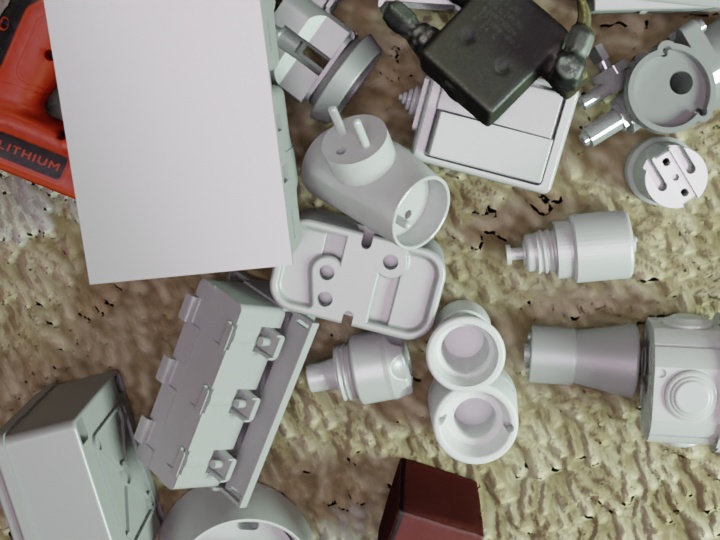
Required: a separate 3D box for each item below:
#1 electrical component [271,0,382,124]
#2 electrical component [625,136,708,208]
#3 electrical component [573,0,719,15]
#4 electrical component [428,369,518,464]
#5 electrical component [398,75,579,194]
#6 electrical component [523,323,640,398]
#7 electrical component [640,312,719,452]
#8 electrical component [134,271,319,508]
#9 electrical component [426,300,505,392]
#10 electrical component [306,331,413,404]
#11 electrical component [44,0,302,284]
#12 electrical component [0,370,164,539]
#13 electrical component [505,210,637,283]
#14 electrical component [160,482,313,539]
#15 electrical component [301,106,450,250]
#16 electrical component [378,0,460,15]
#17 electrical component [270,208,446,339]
[{"bbox_3d":[-0.025,-0.120,0.608,0.057,0.058,0.078,37,101,-1],"label":"electrical component"},{"bbox_3d":[0.175,-0.055,0.614,0.040,0.046,0.040,1,101,3],"label":"electrical component"},{"bbox_3d":[0.165,-0.167,0.584,0.096,0.061,0.061,7,101,2],"label":"electrical component"},{"bbox_3d":[0.069,0.085,0.648,0.055,0.047,0.055,1,101,3],"label":"electrical component"},{"bbox_3d":[0.068,-0.085,0.607,0.096,0.061,0.061,15,102,0],"label":"electrical component"},{"bbox_3d":[0.131,0.052,0.641,0.065,0.044,0.044,4,101,7],"label":"electrical component"},{"bbox_3d":[0.191,0.064,0.620,0.051,0.080,0.080,2,101,9],"label":"electrical component"},{"bbox_3d":[-0.082,0.068,0.639,0.079,0.063,0.121,31,105,39],"label":"electrical component"},{"bbox_3d":[0.061,0.041,0.630,0.044,0.065,0.044,1,102,4],"label":"electrical component"},{"bbox_3d":[-0.001,0.060,0.649,0.062,0.043,0.043,-11,100,7],"label":"electrical component"},{"bbox_3d":[-0.094,-0.094,0.557,0.105,0.060,0.186,-5,101,5],"label":"electrical component"},{"bbox_3d":[-0.165,0.128,0.639,0.056,0.108,0.108,-14,100,3],"label":"electrical component"},{"bbox_3d":[0.125,-0.012,0.628,0.078,0.040,0.040,-5,101,5],"label":"electrical component"},{"bbox_3d":[-0.077,0.186,0.680,0.099,0.064,0.099,-3,104,-10],"label":"electrical component"},{"bbox_3d":[0.003,-0.057,0.586,0.043,0.077,0.079,-44,140,-16],"label":"electrical component"},{"bbox_3d":[0.036,-0.176,0.601,0.081,0.042,0.063,5,100,2],"label":"electrical component"},{"bbox_3d":[0.000,0.000,0.629,0.095,0.059,0.053,14,102,0],"label":"electrical component"}]
